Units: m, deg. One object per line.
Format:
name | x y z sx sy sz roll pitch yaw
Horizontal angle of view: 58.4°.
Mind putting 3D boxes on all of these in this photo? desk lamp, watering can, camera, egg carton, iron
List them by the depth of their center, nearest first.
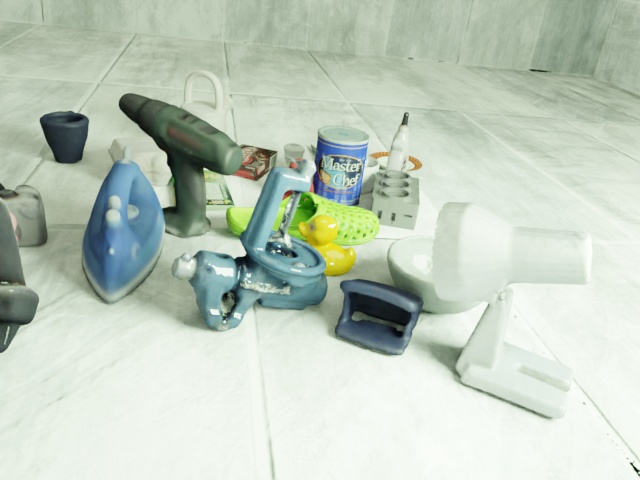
desk lamp | 0.225 0.071 0.689 0.202 0.213 0.118 19 29 21
iron | -0.291 -0.034 0.839 0.119 0.141 0.257 1 28 -13
camera | -0.498 -0.057 0.872 0.143 0.101 0.136 -5 30 -23
egg carton | -0.355 -0.159 1.144 0.107 0.069 0.149 -10 32 -31
watering can | -0.256 -0.279 1.267 0.101 0.194 0.173 8 27 1

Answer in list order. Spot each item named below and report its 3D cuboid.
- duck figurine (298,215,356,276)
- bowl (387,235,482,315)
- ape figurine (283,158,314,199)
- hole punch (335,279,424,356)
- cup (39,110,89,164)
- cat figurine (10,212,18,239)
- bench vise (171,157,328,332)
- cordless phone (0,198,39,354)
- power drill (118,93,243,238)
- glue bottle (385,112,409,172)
duck figurine | 0.008 0.003 0.905 0.104 0.086 0.077 14 28 12
bowl | 0.176 0.061 0.848 0.167 0.075 0.167 6 27 -3
ape figurine | -0.045 -0.116 1.116 0.076 0.092 0.077 -6 30 -24
hole punch | 0.079 0.083 0.761 0.108 0.091 0.101 16 28 16
cup | -0.518 -0.211 1.175 0.092 0.095 0.117 0 28 -14
cat figurine | -0.445 0.004 0.749 0.067 0.118 0.128 12 27 9
bench vise | -0.073 0.008 0.726 0.208 0.220 0.121 -18 36 -40
cordless phone | -0.404 0.028 0.639 0.148 0.185 0.094 1 28 -13
power drill | -0.236 -0.119 0.943 0.229 0.208 0.076 17 29 19
glue bottle | 0.169 -0.188 1.223 0.037 0.173 0.078 16 28 16
